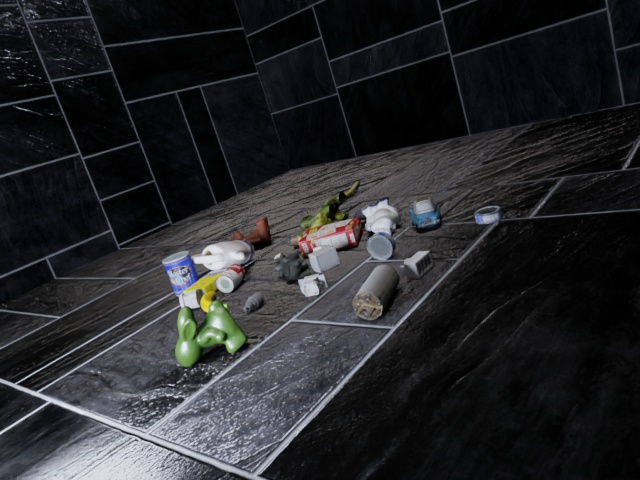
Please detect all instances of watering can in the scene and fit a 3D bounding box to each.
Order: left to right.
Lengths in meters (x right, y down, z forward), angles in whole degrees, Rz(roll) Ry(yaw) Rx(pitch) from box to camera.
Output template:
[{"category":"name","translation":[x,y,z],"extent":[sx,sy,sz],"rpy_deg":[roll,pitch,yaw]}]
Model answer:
[{"category":"watering can","translation":[-0.339,0.058,1.960],"extent":[0.346,0.104,0.226],"rpy_deg":[-4,6,41]}]

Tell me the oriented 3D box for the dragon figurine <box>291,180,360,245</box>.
[{"category":"dragon figurine","translation":[0.007,-0.108,2.153],"extent":[0.241,0.120,0.419],"rpy_deg":[-11,29,39]}]

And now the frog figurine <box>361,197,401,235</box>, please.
[{"category":"frog figurine","translation":[0.234,-0.062,1.887],"extent":[0.138,0.119,0.163],"rpy_deg":[-12,49,-14]}]
